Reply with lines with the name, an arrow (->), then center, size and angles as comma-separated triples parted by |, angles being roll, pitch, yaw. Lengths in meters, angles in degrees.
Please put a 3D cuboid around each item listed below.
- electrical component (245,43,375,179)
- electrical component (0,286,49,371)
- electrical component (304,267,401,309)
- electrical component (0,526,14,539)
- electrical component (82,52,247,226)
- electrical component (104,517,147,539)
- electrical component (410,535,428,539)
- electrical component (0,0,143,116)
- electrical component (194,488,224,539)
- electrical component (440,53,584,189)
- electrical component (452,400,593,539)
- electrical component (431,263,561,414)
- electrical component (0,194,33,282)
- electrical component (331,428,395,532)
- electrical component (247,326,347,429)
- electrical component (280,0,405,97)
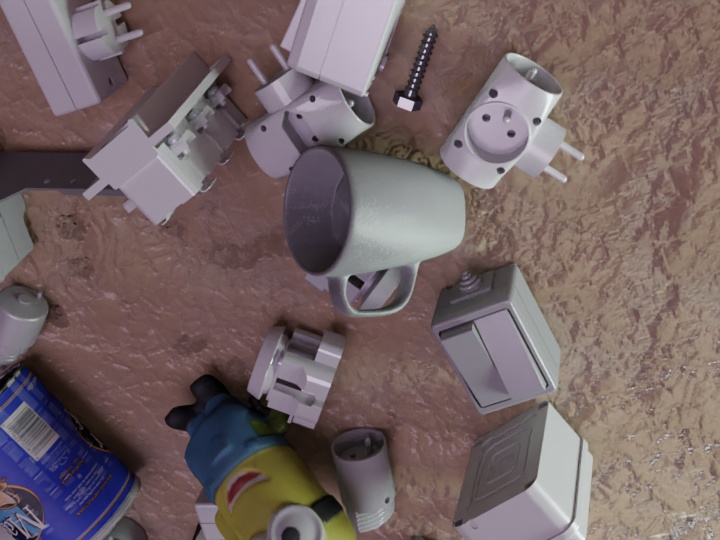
electrical component -> -0.043, -0.110, 0.707 | 0.077, 0.043, 0.079 | -27, 108, 25
electrical component -> -0.275, 0.048, 0.849 | 0.040, 0.040, 0.078 | 29, 120, -3
electrical component -> 0.000, 0.000, 0.756 | 0.055, 0.048, 0.066 | 37, 120, 1
electrical component -> -0.305, 0.243, 0.960 | 0.079, 0.044, 0.077 | 41, 119, -10
electrical component -> -0.119, -0.085, 0.694 | 0.079, 0.121, 0.063 | -34, 109, 26
electrical component -> -0.218, 0.249, 0.941 | 0.055, 0.047, 0.055 | 6, 119, 10
electrical component -> 0.066, 0.265, 0.875 | 0.096, 0.061, 0.061 | 10, 120, 8
electrical component -> -0.180, -0.156, 0.711 | 0.076, 0.047, 0.083 | -12, 115, 20
electrical component -> -0.083, 0.207, 0.887 | 0.083, 0.047, 0.075 | -4, 117, 15
electrical component -> 0.104, -0.085, 0.685 | 0.079, 0.044, 0.077 | 32, 120, -5
electrical component -> 0.120, 0.158, 0.774 | 0.078, 0.113, 0.057 | -36, 102, 27
electrical component -> 0.092, 0.045, 0.749 | 0.062, 0.061, 0.096 | -21, 111, 23
electrical component -> -0.333, -0.036, 0.805 | 0.150, 0.061, 0.089 | -6, 116, 16
electrical component -> 0.005, 0.170, 0.848 | 0.043, 0.043, 0.081 | -3, 117, 15
electrical component -> -0.049, 0.075, 0.802 | 0.057, 0.058, 0.078 | 20, 121, -1
electrical component -> -0.004, -0.166, 0.657 | 0.061, 0.061, 0.096 | 22, 121, 1
